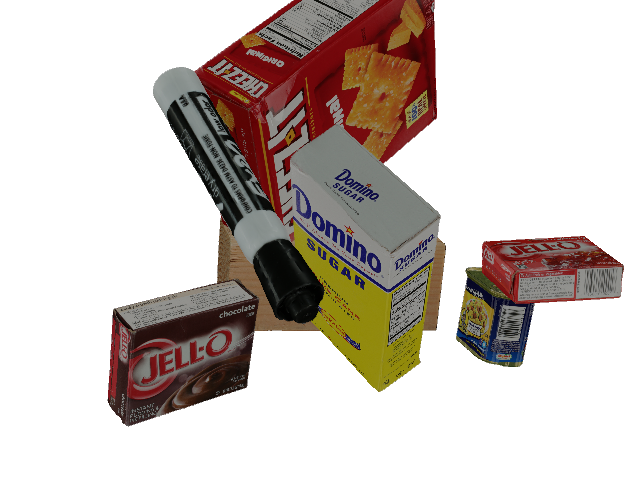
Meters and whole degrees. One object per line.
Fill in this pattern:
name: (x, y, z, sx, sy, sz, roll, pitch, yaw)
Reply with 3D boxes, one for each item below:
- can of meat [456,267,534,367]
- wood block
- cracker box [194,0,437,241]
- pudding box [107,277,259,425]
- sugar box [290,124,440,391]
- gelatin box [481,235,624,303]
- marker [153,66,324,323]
can of meat: (0.195, 0.085, 1.190, 0.057, 0.084, 0.102, 5, 14, -17)
wood block: (0.007, 0.033, 1.039, 0.206, 0.091, 0.090, 1, 15, -12)
cracker box: (0.006, -0.114, 0.866, 0.072, 0.164, 0.213, 32, 59, 30)
pudding box: (-0.106, 0.085, 0.826, 0.113, 0.090, 0.039, -15, 40, -35)
sugar box: (0.025, 0.017, 0.680, 0.048, 0.093, 0.176, -36, -28, -19)
gelatin box: (0.178, 0.021, 0.828, 0.089, 0.030, 0.073, -3, 18, -10)
marker: (-0.031, -0.018, 0.384, 0.020, 0.121, 0.020, -21, -35, -16)
